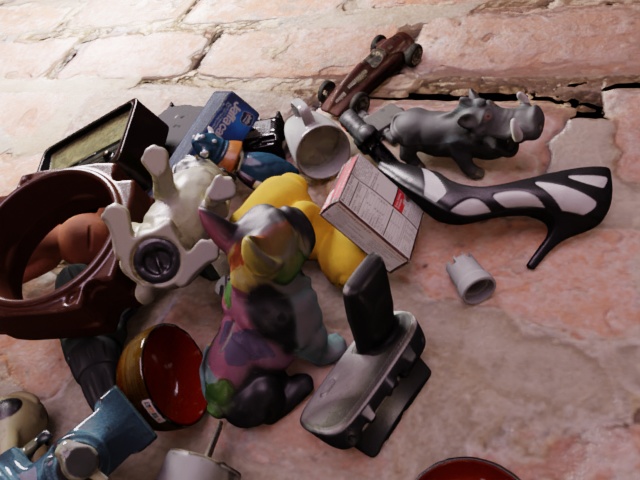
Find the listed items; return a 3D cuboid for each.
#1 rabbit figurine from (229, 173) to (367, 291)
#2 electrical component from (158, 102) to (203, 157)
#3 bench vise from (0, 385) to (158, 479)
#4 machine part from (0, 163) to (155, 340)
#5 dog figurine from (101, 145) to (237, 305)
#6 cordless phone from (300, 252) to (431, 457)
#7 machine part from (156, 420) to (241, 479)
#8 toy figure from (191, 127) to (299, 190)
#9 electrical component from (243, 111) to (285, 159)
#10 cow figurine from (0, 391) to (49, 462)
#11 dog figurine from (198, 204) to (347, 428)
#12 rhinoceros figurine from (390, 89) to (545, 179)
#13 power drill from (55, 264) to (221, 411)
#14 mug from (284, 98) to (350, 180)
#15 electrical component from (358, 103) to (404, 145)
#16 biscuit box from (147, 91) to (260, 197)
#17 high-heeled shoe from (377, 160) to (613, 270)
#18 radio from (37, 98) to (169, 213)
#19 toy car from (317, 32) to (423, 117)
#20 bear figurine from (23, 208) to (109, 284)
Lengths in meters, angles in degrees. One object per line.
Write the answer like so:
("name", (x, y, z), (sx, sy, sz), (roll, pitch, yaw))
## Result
("rabbit figurine", (-0.001, -0.002, 0.656), (0.173, 0.121, 0.162), (30, 56, 21))
("electrical component", (-0.225, -0.167, 0.887), (0.134, 0.058, 0.115), (15, 60, 30))
("bench vise", (-0.260, 0.239, 0.462), (0.240, 0.128, 0.224), (-39, 11, -35))
("machine part", (-0.304, 0.011, 0.641), (0.202, 0.087, 0.201), (-6, 59, 11))
("dog figurine", (-0.161, -0.018, 0.633), (0.121, 0.190, 0.172), (34, 88, -5))
("cordless phone", (0.033, 0.105, 0.488), (0.089, 0.184, 0.146), (28, 65, 30))
("machine part", (-0.134, 0.280, 0.474), (0.079, 0.079, 0.243), (4, 55, 22))
("toy figure", (-0.106, -0.103, 0.746), (0.154, 0.057, 0.064), (20, 22, -13))
("electrical component", (-0.112, -0.153, 0.842), (0.119, 0.047, 0.075), (-6, 50, 13))
("cow figurine", (-0.405, 0.221, 0.613), (0.195, 0.085, 0.127), (-15, 55, 10))
("dog figurine", (-0.069, 0.069, 0.532), (0.191, 0.219, 0.109), (-43, 48, -18))
("rhinoceros figurine", (0.186, -0.141, 0.687), (0.191, 0.112, 0.073), (6, 52, 33))
("power drill", (-0.230, 0.081, 0.679), (0.207, 0.085, 0.232), (-43, 51, -8))
("mug", (-0.018, -0.154, 0.777), (0.081, 0.109, 0.107), (-33, 35, -2))
("electrical component", (0.099, -0.178, 0.805), (0.063, 0.021, 0.094), (-35, 48, -11))
("biscuit box", (-0.172, -0.121, 0.784), (0.063, 0.059, 0.202), (22, 78, 55))
("high-heeled shoe", (0.201, -0.073, 0.623), (0.249, 0.086, 0.145), (34, 88, 15))
("radio", (-0.346, -0.111, 0.828), (0.230, 0.073, 0.131), (-19, 52, 28))
("toy car", (0.080, -0.272, 0.871), (0.089, 0.053, 0.202), (34, 67, 33))
("bear figurine", (-0.387, 0.002, 0.782), (0.196, 0.120, 0.132), (-6, 1, -18))
